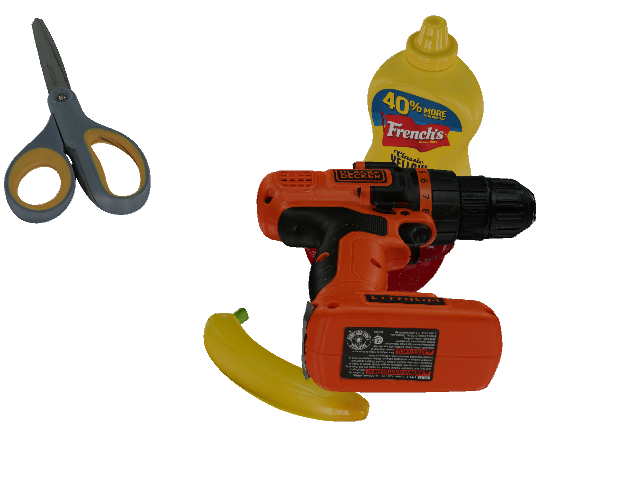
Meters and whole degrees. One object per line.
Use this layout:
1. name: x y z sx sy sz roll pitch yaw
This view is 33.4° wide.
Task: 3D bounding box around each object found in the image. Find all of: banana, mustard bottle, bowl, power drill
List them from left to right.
1. banana: -0.043 0.098 0.861 0.069 0.037 0.198 -20 32 -28
2. bowl: 0.055 0.021 1.093 0.162 0.055 0.162 1 18 -1
3. power drill: 0.054 0.014 0.642 0.184 0.057 0.187 -1 30 -3
4. mustard bottle: 0.086 -0.102 0.891 0.096 0.192 0.058 21 48 17

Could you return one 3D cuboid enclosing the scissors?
1. scissors: -0.181 -0.077 0.690 0.096 0.016 0.202 -27 54 -24
